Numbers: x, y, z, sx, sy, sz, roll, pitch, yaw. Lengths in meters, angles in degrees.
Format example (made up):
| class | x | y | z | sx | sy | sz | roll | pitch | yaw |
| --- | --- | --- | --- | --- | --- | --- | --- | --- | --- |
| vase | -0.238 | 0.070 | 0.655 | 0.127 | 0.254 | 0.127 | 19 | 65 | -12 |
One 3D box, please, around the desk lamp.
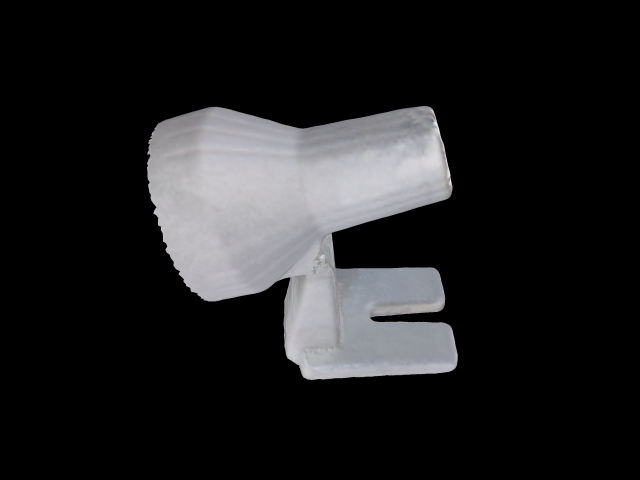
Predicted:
| class | x | y | z | sx | sy | sz | roll | pitch | yaw |
| --- | --- | --- | --- | --- | --- | --- | --- | --- | --- |
| desk lamp | 0.004 | 0.001 | 0.400 | 0.203 | 0.214 | 0.118 | -3 | 50 | -2 |
